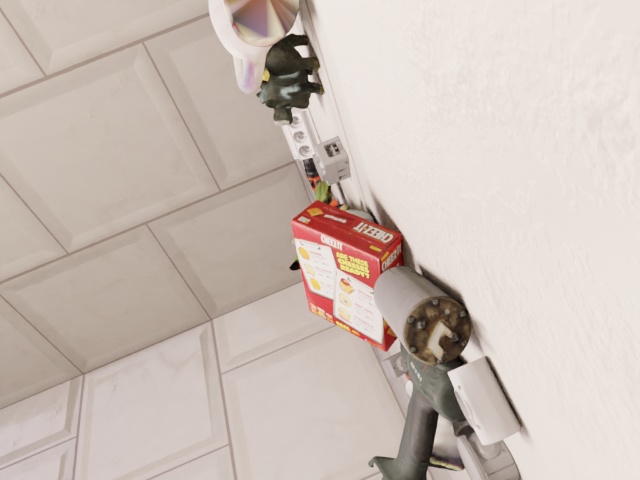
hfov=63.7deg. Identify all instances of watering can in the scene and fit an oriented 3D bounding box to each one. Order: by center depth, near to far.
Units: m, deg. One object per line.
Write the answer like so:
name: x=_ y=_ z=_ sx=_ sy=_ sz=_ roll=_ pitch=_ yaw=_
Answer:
watering can: x=-0.106 y=-0.387 z=0.732 sx=0.226 sy=0.104 sz=0.344 roll=-151 pitch=57 yaw=-68

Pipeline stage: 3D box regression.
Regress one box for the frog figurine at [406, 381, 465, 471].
frog figurine: x=0.195 y=0.278 z=0.827 sx=0.135 sy=0.123 sz=0.162 roll=56 pitch=-137 yaw=-54

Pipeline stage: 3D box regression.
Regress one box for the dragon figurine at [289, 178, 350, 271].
dragon figurine: x=0.004 y=-0.061 z=1.205 sx=0.402 sy=0.122 sz=0.248 roll=123 pitch=151 yaw=-56
